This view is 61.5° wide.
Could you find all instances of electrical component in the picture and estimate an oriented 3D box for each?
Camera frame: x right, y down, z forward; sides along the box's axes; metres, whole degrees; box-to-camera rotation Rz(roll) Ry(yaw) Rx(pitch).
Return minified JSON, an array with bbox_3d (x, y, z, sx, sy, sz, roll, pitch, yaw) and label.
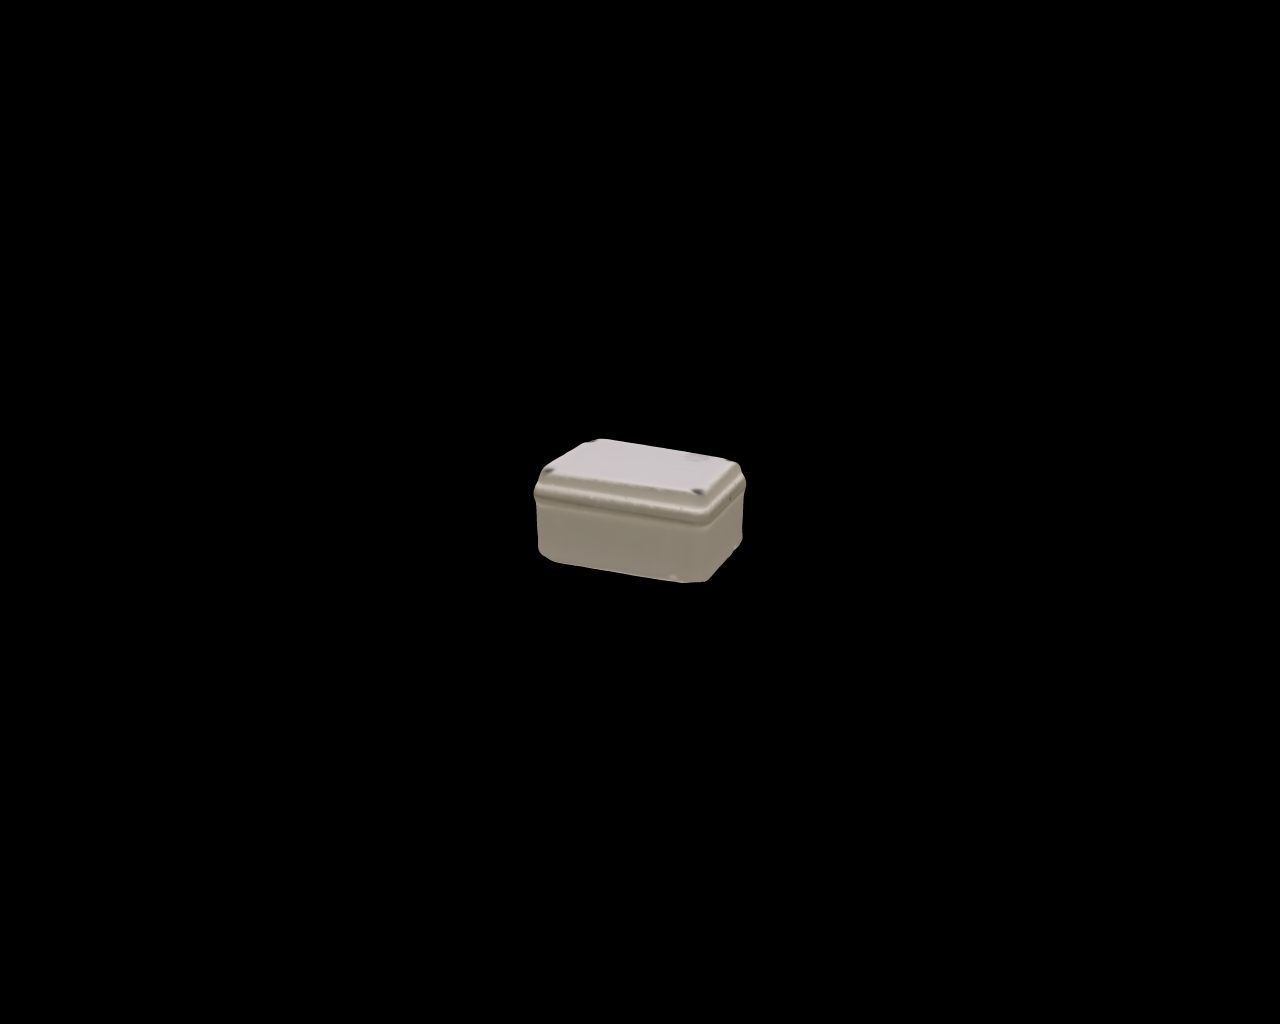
[{"bbox_3d":[0.001,-0.003,0.650,0.113,0.057,0.078,10,24,22],"label":"electrical component"}]
